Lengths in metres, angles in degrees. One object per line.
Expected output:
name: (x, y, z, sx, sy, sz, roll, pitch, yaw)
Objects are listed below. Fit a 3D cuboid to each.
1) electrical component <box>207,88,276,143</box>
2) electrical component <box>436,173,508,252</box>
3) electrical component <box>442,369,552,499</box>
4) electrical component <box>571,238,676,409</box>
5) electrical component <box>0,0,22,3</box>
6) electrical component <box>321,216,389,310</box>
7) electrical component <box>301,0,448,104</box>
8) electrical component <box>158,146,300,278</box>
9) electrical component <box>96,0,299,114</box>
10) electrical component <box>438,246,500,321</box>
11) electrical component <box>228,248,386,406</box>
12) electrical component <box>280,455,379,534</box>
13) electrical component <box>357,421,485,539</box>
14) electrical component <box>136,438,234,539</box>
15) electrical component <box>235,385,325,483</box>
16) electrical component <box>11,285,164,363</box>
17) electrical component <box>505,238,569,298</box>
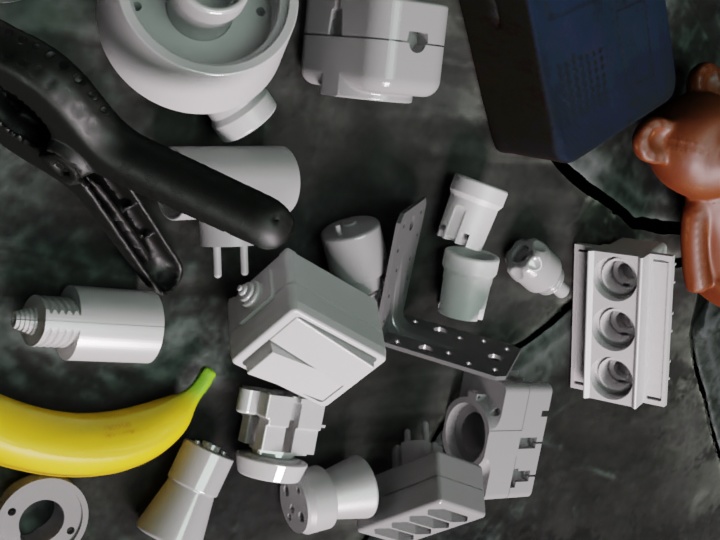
electrical component: (-0.079, -0.106, 0.641, 0.040, 0.040, 0.046, -43, 116, -17)
electrical component: (0.078, -0.041, 0.762, 0.040, 0.040, 0.046, 16, 98, -35)
electrical component: (0.101, 0.123, 0.812, 0.056, 0.050, 0.089, 5, 100, -35)
electrical component: (0.212, 0.039, 0.855, 0.063, 0.079, 0.121, -23, 116, -52)
electrical component: (-0.180, -0.185, 0.533, 0.108, 0.060, 0.108, 5, 83, -44)
electrical component: (0.000, 0.000, 0.719, 0.040, 0.040, 0.078, -25, 116, -26)
electrical component: (0.007, -0.134, 0.655, 0.054, 0.095, 0.059, -1, 103, -33)
electrical component: (-0.079, -0.035, 0.649, 0.077, 0.043, 0.079, -5, 97, -37)
electrical component: (-0.085, -0.146, 0.586, 0.108, 0.060, 0.108, 4, 77, -19)
electrical component: (0.077, 0.010, 0.774, 0.040, 0.040, 0.046, 0, 107, -34)
electrical component: (-0.038, 0.038, 0.675, 0.096, 0.061, 0.062, 31, 123, -33)
electrical component: (-0.022, 0.155, 0.742, 0.055, 0.045, 0.045, -8, 106, -31)
electrical component: (0.042, 0.146, 0.770, 0.047, 0.083, 0.075, 25, 50, -35)
electrical component: (-0.108, 0.141, 0.684, 0.044, 0.044, 0.065, 31, 80, -35)
electrical component: (-0.055, 0.108, 0.708, 0.066, 0.048, 0.055, 12, 88, -35)
electrical component: (-0.159, 0.031, 0.619, 0.081, 0.043, 0.043, 6, 99, -35)
electrical component: (0.138, 0.002, 0.816, 0.061, 0.035, 0.035, 37, 81, -37)
